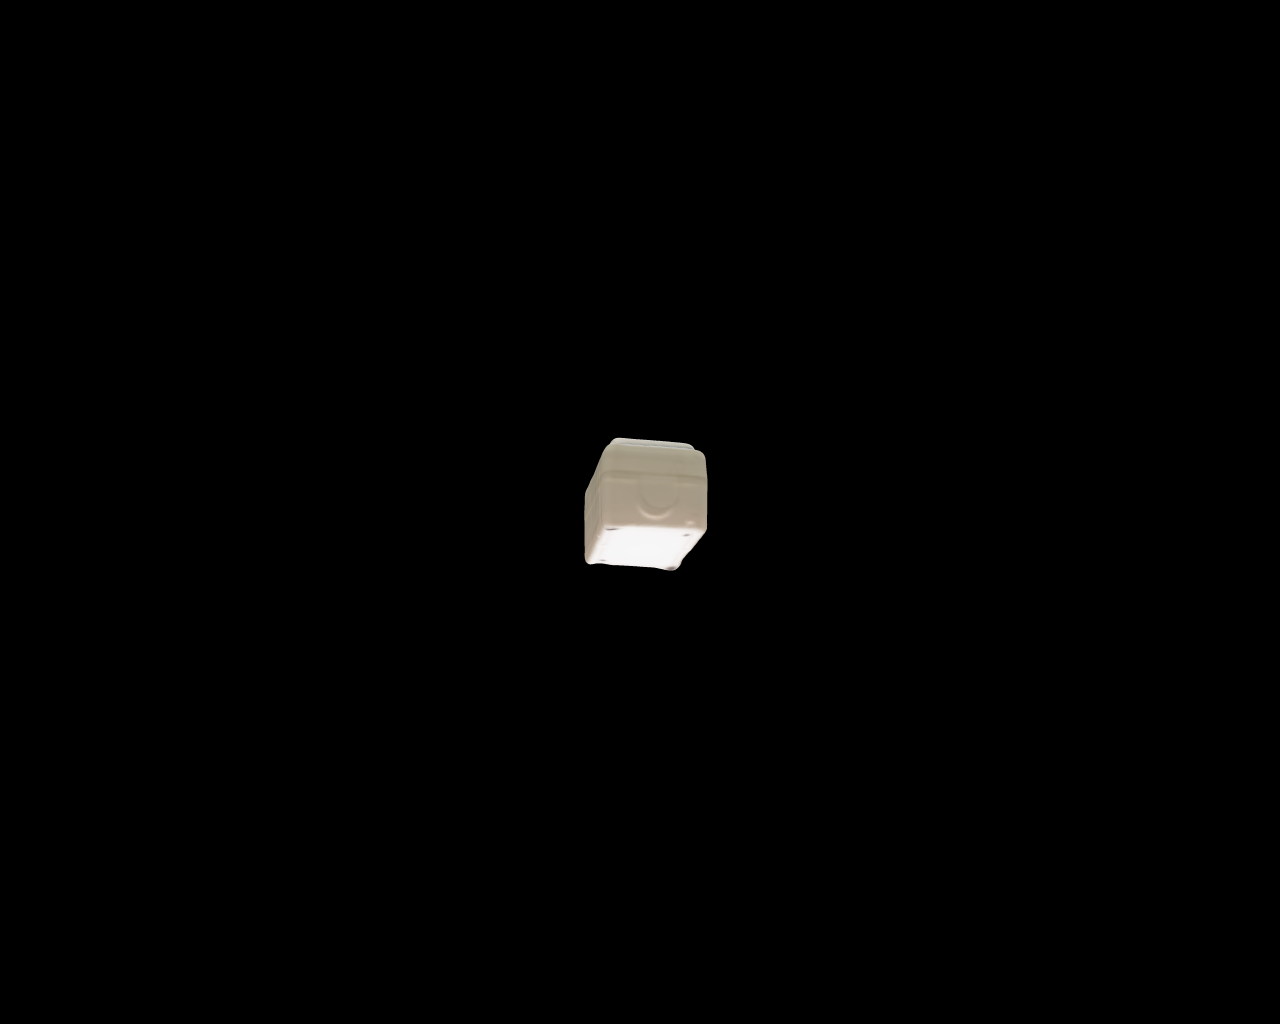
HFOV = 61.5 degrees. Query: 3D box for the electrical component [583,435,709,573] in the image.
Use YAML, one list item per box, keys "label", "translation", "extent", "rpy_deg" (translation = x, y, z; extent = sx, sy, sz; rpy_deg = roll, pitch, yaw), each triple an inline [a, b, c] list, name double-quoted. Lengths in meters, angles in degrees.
- label: "electrical component"
  translation: [0.001, -0.003, 0.650]
  extent: [0.062, 0.061, 0.096]
  rpy_deg: [4, -20, -11]
